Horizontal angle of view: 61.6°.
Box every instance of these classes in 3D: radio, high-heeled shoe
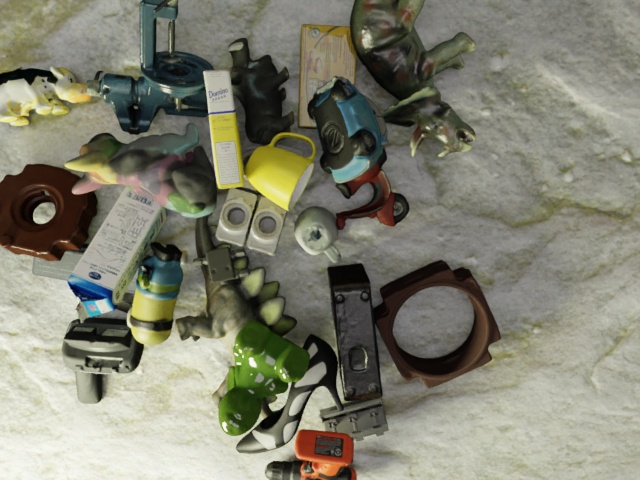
[{"bbox_3d":[0.062,0.167,0.976,0.073,0.131,0.229,-8,100,0],"label":"radio"},{"bbox_3d":[-0.071,0.275,0.951,0.249,0.086,0.145,-28,86,10],"label":"high-heeled shoe"}]

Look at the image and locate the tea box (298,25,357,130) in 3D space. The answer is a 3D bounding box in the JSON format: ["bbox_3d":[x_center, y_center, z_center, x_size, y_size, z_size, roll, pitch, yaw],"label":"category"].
[{"bbox_3d":[0.011,-0.277,0.928,0.098,0.068,0.169,4,99,-3],"label":"tea box"}]

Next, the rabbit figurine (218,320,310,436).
[{"bbox_3d":[-0.115,0.230,0.877,0.121,0.159,0.170,33,73,-6],"label":"rabbit figurine"}]

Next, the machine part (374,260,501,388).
[{"bbox_3d":[0.214,0.155,0.997,0.201,0.087,0.201,-25,100,4],"label":"machine part"}]

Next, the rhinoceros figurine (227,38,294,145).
[{"bbox_3d":[-0.108,-0.252,0.920,0.112,0.073,0.190,-13,81,-10],"label":"rhinoceros figurine"}]

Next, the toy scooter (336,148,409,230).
[{"bbox_3d":[0.070,-0.091,0.952,0.135,0.075,0.183,-29,104,-9],"label":"toy scooter"}]

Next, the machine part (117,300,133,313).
[{"bbox_3d":[-0.387,0.115,1.005,0.139,0.084,0.039,25,74,-13],"label":"machine part"}]

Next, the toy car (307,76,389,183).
[{"bbox_3d":[0.053,-0.177,0.864,0.103,0.109,0.161,-14,84,-40],"label":"toy car"}]

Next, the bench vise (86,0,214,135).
[{"bbox_3d":[-0.270,-0.291,0.881,0.224,0.129,0.240,9,133,-9],"label":"bench vise"}]

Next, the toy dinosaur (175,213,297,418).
[{"bbox_3d":[-0.156,0.142,0.994,0.199,0.105,0.471,-25,97,-3],"label":"toy dinosaur"}]

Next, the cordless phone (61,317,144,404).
[{"bbox_3d":[-0.413,0.244,1.031,0.147,0.089,0.184,4,111,-1],"label":"cordless phone"}]

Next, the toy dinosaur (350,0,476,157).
[{"bbox_3d":[0.123,-0.320,0.865,0.192,0.131,0.404,-37,109,0],"label":"toy dinosaur"}]

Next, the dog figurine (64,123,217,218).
[{"bbox_3d":[-0.299,-0.105,0.894,0.219,0.108,0.191,-15,65,-20],"label":"dog figurine"}]

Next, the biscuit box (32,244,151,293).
[{"bbox_3d":[-0.421,0.046,0.995,0.203,0.059,0.062,11,101,-2],"label":"biscuit box"}]

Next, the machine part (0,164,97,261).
[{"bbox_3d":[-0.489,-0.050,0.948,0.179,0.056,0.179,1,73,-4],"label":"machine part"}]

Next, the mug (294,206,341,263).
[{"bbox_3d":[-0.002,-0.003,0.959,0.081,0.107,0.109,-31,96,7],"label":"mug"}]

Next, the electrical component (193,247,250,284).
[{"bbox_3d":[-0.173,0.046,0.942,0.094,0.021,0.063,-11,85,-6],"label":"electrical component"}]

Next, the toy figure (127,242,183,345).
[{"bbox_3d":[-0.289,0.098,0.946,0.082,0.089,0.180,13,107,-24],"label":"toy figure"}]

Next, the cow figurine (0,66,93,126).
[{"bbox_3d":[-0.485,-0.265,0.938,0.167,0.068,0.098,-15,94,2],"label":"cow figurine"}]
